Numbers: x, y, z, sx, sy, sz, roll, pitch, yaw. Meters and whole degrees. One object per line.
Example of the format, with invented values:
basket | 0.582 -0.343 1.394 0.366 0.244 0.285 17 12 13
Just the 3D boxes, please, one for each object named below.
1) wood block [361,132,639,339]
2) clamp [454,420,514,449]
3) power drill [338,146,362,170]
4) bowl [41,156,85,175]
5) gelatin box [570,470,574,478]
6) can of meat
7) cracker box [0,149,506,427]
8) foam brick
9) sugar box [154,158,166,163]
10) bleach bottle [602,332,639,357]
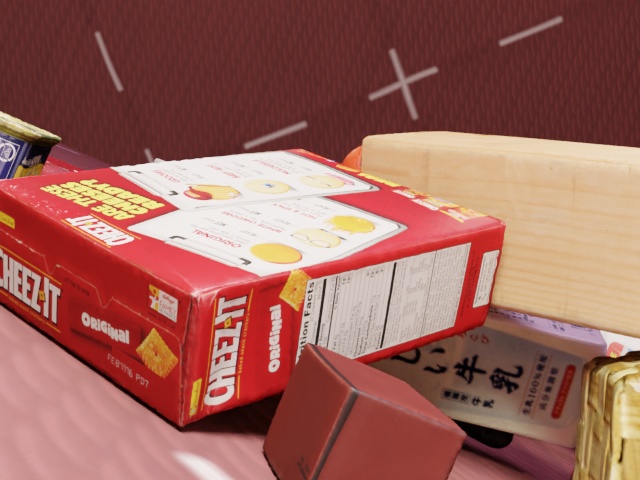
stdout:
wood block | 0.127 -0.010 0.605 0.206 0.091 0.090 11 13 43
clamp | 0.067 0.103 0.766 0.171 0.039 0.120 15 2 3
power drill | -0.006 0.001 0.855 0.188 0.057 0.184 -2 -44 18
bowl | -0.227 -0.037 0.949 0.162 0.055 0.162 24 2 -1
gelatin box | 0.233 0.157 0.755 0.089 0.073 0.030 25 2 44
can of meat | -0.204 -0.036 0.645 0.057 0.084 0.102 23 2 -5
cracker box | -0.035 0.011 0.553 0.213 0.072 0.164 -12 26 -44
foam brick | 0.015 0.082 0.437 0.051 0.053 0.078 23 2 -16
sugar box | -0.123 -0.014 0.997 0.048 0.093 0.176 24 2 -31
bleach bottle | 0.271 0.139 0.877 0.251 0.102 0.068 31 7 24
